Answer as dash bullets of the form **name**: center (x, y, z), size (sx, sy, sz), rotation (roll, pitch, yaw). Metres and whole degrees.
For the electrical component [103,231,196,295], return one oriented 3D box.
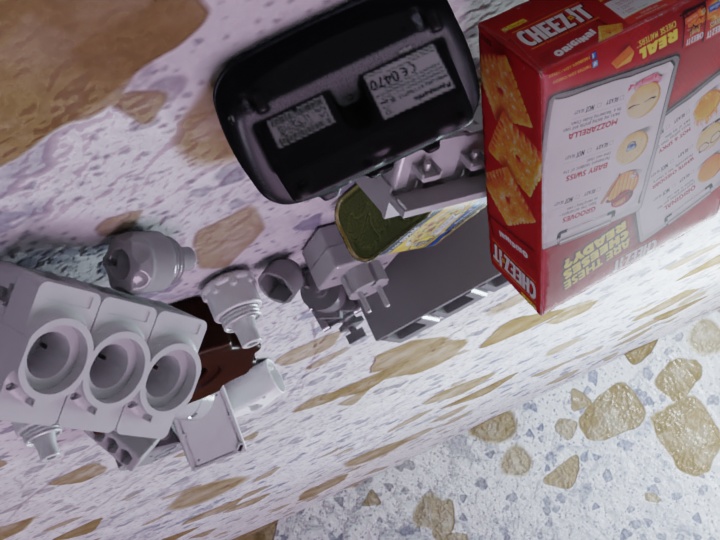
- **electrical component**: center (-0.141, -0.006, 0.740), size (0.043, 0.043, 0.062), rotation (-36, 162, 35)

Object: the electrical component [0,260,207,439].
- **electrical component**: center (-0.181, 0.057, 0.720), size (0.150, 0.062, 0.089), rotation (20, 90, -53)

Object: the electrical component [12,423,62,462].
- **electrical component**: center (-0.284, 0.138, 0.954), size (0.048, 0.062, 0.048), rotation (-23, 164, -7)

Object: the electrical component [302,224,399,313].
- **electrical component**: center (0.000, 0.000, 0.907), size (0.066, 0.076, 0.047), rotation (-16, 162, -28)

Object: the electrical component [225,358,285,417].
- **electrical component**: center (-0.124, 0.139, 1.231), size (0.077, 0.043, 0.079), rotation (-27, 164, 8)

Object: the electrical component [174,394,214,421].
- **electrical component**: center (-0.182, 0.123, 1.075), size (0.055, 0.055, 0.047), rotation (-31, 159, 21)

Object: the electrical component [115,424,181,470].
- **electrical component**: center (-0.239, 0.182, 1.183), size (0.080, 0.051, 0.080), rotation (-23, 164, -7)

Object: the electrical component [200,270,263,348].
- **electrical component**: center (-0.101, 0.034, 0.893), size (0.048, 0.062, 0.048), rotation (-23, 164, -7)

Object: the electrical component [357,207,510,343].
- **electrical component**: center (0.070, -0.007, 0.964), size (0.150, 0.089, 0.062), rotation (-30, 164, 17)

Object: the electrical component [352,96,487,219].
- **electrical component**: center (0.062, -0.085, 0.747), size (0.121, 0.078, 0.063), rotation (-16, 140, -30)

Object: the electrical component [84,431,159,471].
- **electrical component**: center (-0.227, 0.150, 1.088), size (0.076, 0.066, 0.047), rotation (-49, 180, -35)

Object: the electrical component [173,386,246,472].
- **electrical component**: center (-0.170, 0.156, 1.152), size (0.062, 0.096, 0.061), rotation (-21, -168, -13)
